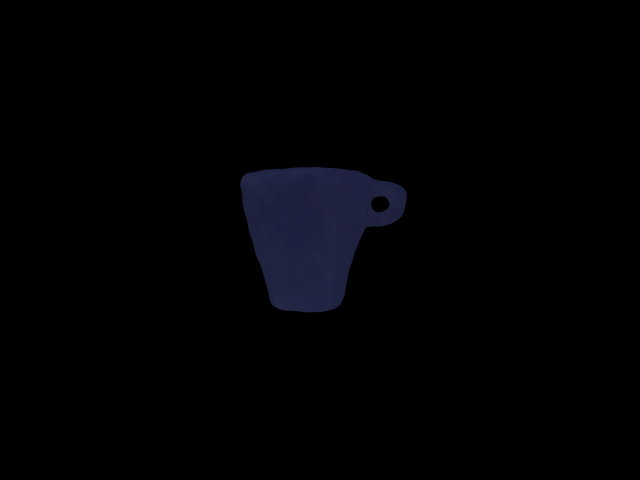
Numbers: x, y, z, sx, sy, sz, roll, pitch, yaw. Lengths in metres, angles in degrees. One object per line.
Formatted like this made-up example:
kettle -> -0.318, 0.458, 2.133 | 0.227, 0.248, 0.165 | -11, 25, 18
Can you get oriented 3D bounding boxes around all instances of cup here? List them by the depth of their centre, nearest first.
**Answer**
cup -> 0.004, 0.001, 0.400 | 0.118, 0.095, 0.091 | 0, 0, -13
